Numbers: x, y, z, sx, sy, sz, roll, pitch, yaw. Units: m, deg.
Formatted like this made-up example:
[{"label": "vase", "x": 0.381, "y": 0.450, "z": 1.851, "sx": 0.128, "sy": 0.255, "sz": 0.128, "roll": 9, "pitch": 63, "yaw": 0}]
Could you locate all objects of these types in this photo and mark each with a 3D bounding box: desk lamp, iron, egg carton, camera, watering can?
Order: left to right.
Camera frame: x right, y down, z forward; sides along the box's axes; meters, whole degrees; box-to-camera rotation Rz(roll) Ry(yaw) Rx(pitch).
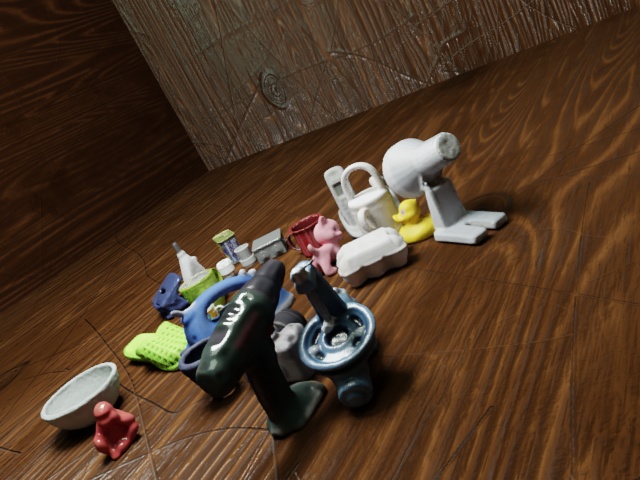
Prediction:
[{"label": "iron", "x": -0.176, "y": 0.138, "z": 1.175, "sx": 0.259, "sy": 0.142, "sz": 0.118, "roll": -38, "pitch": 21, "yaw": -29}, {"label": "camera", "x": -0.067, "y": 0.171, "z": 0.995, "sx": 0.142, "sy": 0.101, "sz": 0.137, "roll": -15, "pitch": 22, "yaw": 34}, {"label": "watering can", "x": 0.114, "y": -0.087, "z": 1.292, "sx": 0.101, "sy": 0.194, "sz": 0.173, "roll": -25, "pitch": 18, "yaw": 8}, {"label": "egg carton", "x": 0.106, "y": 0.033, "z": 1.177, "sx": 0.150, "sy": 0.069, "sz": 0.107, "roll": -26, "pitch": 18, "yaw": 4}, {"label": "desk lamp", "x": 0.240, "y": -0.111, "z": 1.145, "sx": 0.118, "sy": 0.214, "sz": 0.202, "roll": -35, "pitch": 20, "yaw": -23}]

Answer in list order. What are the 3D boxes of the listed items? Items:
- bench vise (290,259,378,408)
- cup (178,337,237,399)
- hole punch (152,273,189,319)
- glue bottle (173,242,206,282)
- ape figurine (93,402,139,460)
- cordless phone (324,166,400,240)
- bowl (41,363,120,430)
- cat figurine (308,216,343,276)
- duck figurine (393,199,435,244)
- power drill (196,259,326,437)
[{"label": "bench vise", "x": 0.008, "y": 0.114, "z": 0.851, "sx": 0.121, "sy": 0.220, "sz": 0.207, "roll": -29, "pitch": 18, "yaw": -5}, {"label": "cup", "x": -0.199, "y": 0.233, "z": 1.022, "sx": 0.117, "sy": 0.095, "sz": 0.092, "roll": -8, "pitch": 26, "yaw": 45}, {"label": "hole punch", "x": -0.407, "y": 0.150, "z": 1.550, "sx": 0.101, "sy": 0.091, "sz": 0.108, "roll": -36, "pitch": 20, "yaw": -25}, {"label": "glue bottle", "x": -0.340, "y": 0.080, "z": 1.514, "sx": 0.037, "sy": 0.173, "sz": 0.078, "roll": -14, "pitch": 22, "yaw": 35}, {"label": "ape figurine", "x": -0.367, "y": 0.327, "z": 1.010, "sx": 0.078, "sy": 0.092, "sz": 0.076, "roll": -30, "pitch": 18, "yaw": -7}, {"label": "cordless phone", "x": 0.101, "y": -0.107, "z": 1.378, "sx": 0.147, "sy": 0.185, "sz": 0.094, "roll": -28, "pitch": 18, "yaw": -3}, {"label": "bowl", "x": -0.475, "y": 0.333, "z": 1.174, "sx": 0.167, "sy": 0.075, "sz": 0.167, "roll": -25, "pitch": 18, "yaw": 9}, {"label": "cat figurine", "x": 0.012, "y": 0.005, "z": 1.310, "sx": 0.067, "sy": 0.118, "sz": 0.128, "roll": -12, "pitch": 24, "yaw": 39}, {"label": "duck figurine", "x": 0.207, "y": -0.049, "z": 1.231, "sx": 0.104, "sy": 0.086, "sz": 0.077, "roll": -23, "pitch": 19, "yaw": 13}, {"label": "power drill", "x": -0.077, "y": 0.168, "z": 0.842, "sx": 0.075, "sy": 0.209, "sz": 0.230, "roll": -14, "pitch": 22, "yaw": 35}]
